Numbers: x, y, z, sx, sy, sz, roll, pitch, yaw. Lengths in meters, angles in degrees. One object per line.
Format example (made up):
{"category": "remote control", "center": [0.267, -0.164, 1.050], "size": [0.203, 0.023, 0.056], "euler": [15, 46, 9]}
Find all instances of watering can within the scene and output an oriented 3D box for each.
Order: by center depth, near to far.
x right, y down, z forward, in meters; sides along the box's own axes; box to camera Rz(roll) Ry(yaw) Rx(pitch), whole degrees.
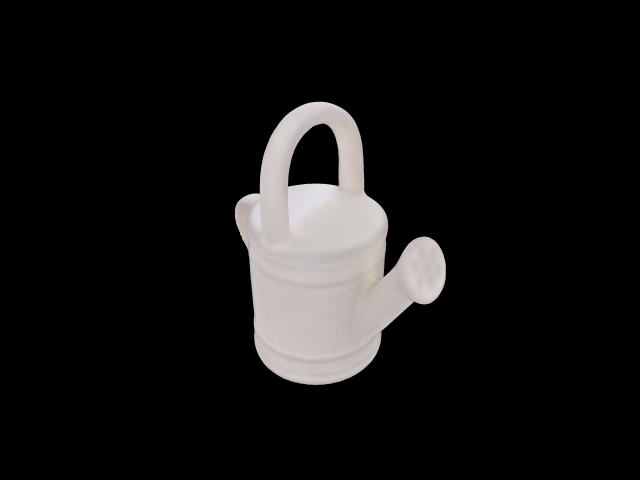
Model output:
{"category": "watering can", "center": [0.005, 0.000, 0.401], "size": [0.172, 0.194, 0.101], "euler": [11, 35, 16]}
